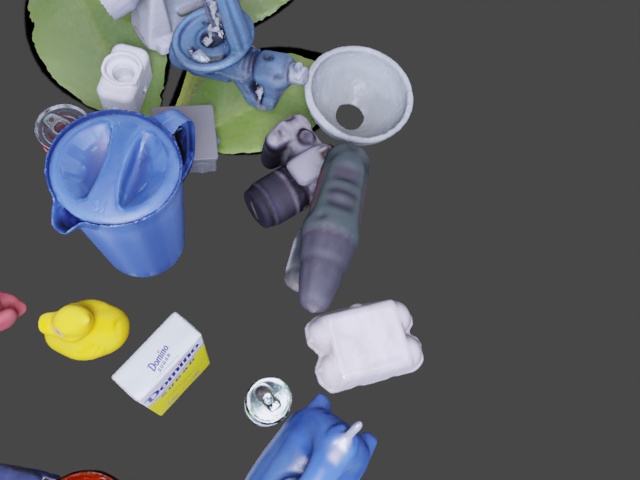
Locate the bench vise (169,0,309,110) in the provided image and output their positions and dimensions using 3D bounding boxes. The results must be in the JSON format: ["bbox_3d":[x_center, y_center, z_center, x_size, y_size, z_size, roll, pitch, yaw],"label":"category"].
[{"bbox_3d":[-0.113,-0.292,0.804,0.207,0.219,0.121,4,70,-8],"label":"bench vise"}]

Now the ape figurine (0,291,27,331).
[{"bbox_3d":[-0.412,0.074,0.694,0.076,0.092,0.078,-20,75,-15],"label":"ape figurine"}]

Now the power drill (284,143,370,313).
[{"bbox_3d":[0.007,0.003,0.728,0.075,0.208,0.230,15,69,-4],"label":"power drill"}]

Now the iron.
[{"bbox_3d":[-0.034,0.304,0.653,0.118,0.141,0.259,38,69,5],"label":"iron"}]

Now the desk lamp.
[{"bbox_3d":[-0.242,-0.372,0.813,0.203,0.213,0.118,-30,78,-18],"label":"desk lamp"}]

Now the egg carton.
[{"bbox_3d":[0.059,0.138,0.765,0.150,0.069,0.107,-13,74,-14],"label":"egg carton"}]

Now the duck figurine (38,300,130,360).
[{"bbox_3d":[-0.293,0.105,0.707,0.104,0.086,0.077,1,71,-9],"label":"duck figurine"}]

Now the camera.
[{"bbox_3d":[-0.045,-0.091,0.810,0.137,0.100,0.143,-32,79,-18],"label":"camera"}]

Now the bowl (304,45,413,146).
[{"bbox_3d":[0.054,-0.210,0.882,0.167,0.074,0.167,3,71,-9],"label":"bowl"}]

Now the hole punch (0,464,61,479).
[{"bbox_3d":[-0.354,0.304,0.625,0.101,0.091,0.109,13,69,-5],"label":"hole punch"}]
